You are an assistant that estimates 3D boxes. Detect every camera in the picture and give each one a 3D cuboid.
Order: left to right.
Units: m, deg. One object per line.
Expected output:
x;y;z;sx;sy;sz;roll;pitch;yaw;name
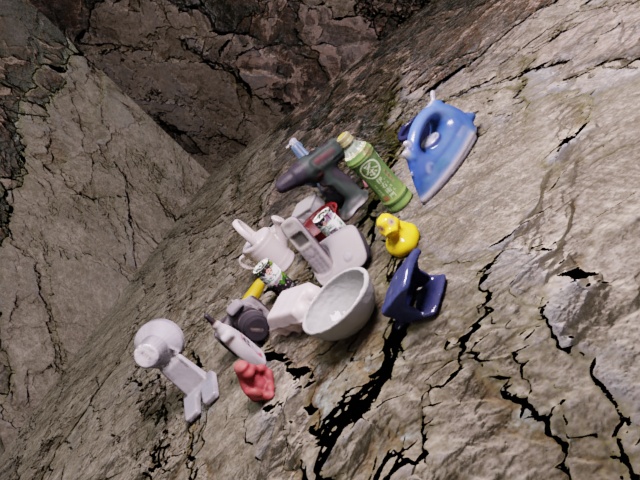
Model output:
-0.186;0.208;1.390;0.143;0.101;0.136;-48;20;-9;camera

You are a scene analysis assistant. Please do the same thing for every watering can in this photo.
-0.165;0.005;1.610;0.173;0.194;0.100;-50;20;-13;watering can

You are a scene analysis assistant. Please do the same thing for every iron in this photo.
0.251;-0.220;1.308;0.118;0.142;0.259;-14;36;55;iron

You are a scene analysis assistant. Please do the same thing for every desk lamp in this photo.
-0.353;0.299;1.373;0.118;0.214;0.203;-46;20;-2;desk lamp

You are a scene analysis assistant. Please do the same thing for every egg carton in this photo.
-0.050;0.155;1.270;0.150;0.069;0.107;-23;29;46;egg carton

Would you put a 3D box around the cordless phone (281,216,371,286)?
0.012;0.005;1.274;0.147;0.185;0.094;-35;22;25;cordless phone

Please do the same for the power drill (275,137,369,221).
0.022;-0.153;1.531;0.230;0.209;0.075;-48;20;-9;power drill

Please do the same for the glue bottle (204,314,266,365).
-0.192;0.221;1.267;0.037;0.173;0.078;-46;20;-3;glue bottle

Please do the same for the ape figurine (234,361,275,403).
-0.137;0.281;1.161;0.076;0.092;0.078;-18;33;52;ape figurine

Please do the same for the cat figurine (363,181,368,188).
0.114;-0.223;1.623;0.067;0.118;0.127;-40;20;14;cat figurine

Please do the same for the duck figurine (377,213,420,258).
0.153;-0.021;1.192;0.077;0.086;0.104;-38;21;19;duck figurine

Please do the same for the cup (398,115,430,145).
0.252;-0.256;1.448;0.092;0.095;0.117;-46;20;-2;cup

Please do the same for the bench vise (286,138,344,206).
0.000;-0.211;1.672;0.121;0.220;0.207;-47;20;-5;bench vise

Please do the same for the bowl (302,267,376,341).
0.050;0.136;1.103;0.167;0.075;0.167;-38;21;18;bowl

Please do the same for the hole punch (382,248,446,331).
0.148;0.084;0.986;0.101;0.091;0.109;-26;27;42;hole punch
